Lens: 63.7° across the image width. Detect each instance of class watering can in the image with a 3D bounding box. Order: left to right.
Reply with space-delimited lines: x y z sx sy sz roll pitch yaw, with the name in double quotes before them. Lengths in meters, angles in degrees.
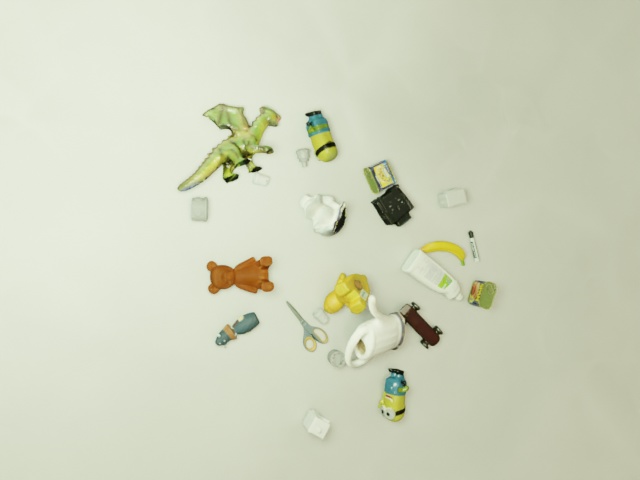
"watering can" 0.196 0.297 1.720 0.226 0.106 0.340 -11 132 -35

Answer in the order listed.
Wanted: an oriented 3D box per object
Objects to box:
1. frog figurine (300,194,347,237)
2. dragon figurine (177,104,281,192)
"frog figurine" 0.005 -0.089 1.761 0.160 0.122 0.137 18 93 20
"dragon figurine" -0.303 -0.327 1.682 0.413 0.120 0.245 -21 77 -18
